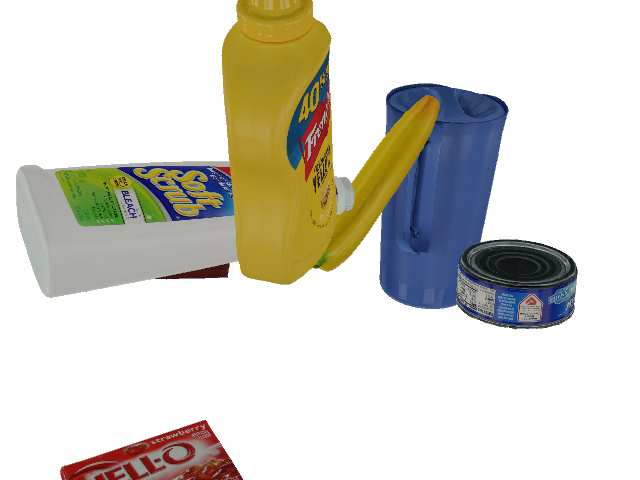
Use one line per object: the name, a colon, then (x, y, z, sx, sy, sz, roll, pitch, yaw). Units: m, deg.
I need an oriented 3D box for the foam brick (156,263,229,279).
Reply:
foam brick: (-0.135, 0.006, 1.121, 0.078, 0.051, 0.053, -1, 24, -11)

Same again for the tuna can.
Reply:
tuna can: (0.141, 0.030, 0.770, 0.086, 0.034, 0.086, 1, 23, 0)

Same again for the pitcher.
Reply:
pitcher: (0.125, -0.045, 1.204, 0.149, 0.243, 0.145, -6, 27, -19)

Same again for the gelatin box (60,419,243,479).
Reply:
gelatin box: (-0.090, 0.140, 0.584, 0.089, 0.030, 0.073, -15, 28, -20)

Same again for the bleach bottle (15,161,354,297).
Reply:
bleach bottle: (-0.095, -0.024, 0.814, 0.250, 0.068, 0.103, -10, 46, -23)

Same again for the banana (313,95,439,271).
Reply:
banana: (0.045, -0.041, 0.936, 0.037, 0.197, 0.070, 37, -20, -7)

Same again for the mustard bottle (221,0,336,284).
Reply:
mustard bottle: (-0.023, -0.072, 0.616, 0.058, 0.192, 0.096, 12, 45, 15)
